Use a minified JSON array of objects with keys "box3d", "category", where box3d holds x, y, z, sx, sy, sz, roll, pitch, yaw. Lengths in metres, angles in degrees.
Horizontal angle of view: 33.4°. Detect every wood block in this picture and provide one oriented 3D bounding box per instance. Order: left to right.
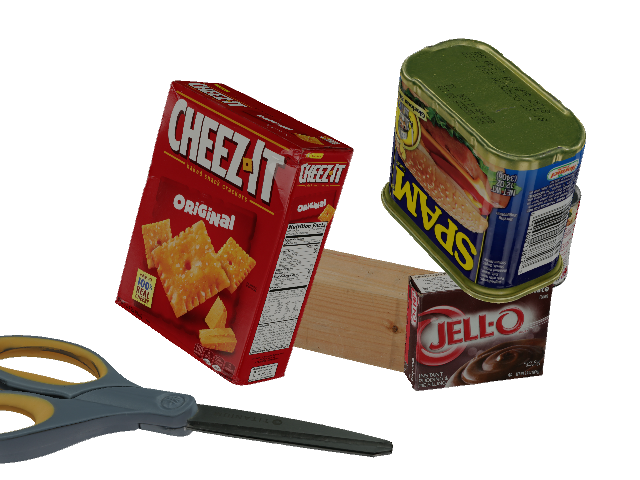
[{"box3d":[0.042,0.074,1.169,0.206,0.091,0.090,12,22,16],"category":"wood block"}]

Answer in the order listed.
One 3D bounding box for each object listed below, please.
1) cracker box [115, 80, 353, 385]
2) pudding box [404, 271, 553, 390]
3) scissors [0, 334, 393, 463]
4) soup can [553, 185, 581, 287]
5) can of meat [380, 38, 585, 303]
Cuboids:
[{"box3d":[-0.080,-0.008,0.907,0.164,0.214,0.071,30,22,34],"category":"cracker box"},{"box3d":[0.125,0.069,0.856,0.113,0.090,0.039,-6,29,-13],"category":"pudding box"},{"box3d":[-0.080,0.081,0.453,0.202,0.016,0.096,14,28,25],"category":"scissors"},{"box3d":[0.231,-0.009,1.112,0.068,0.102,0.068,0,34,0],"category":"soup can"},{"box3d":[0.076,-0.035,0.509,0.057,0.084,0.102,-20,47,-23],"category":"can of meat"}]
